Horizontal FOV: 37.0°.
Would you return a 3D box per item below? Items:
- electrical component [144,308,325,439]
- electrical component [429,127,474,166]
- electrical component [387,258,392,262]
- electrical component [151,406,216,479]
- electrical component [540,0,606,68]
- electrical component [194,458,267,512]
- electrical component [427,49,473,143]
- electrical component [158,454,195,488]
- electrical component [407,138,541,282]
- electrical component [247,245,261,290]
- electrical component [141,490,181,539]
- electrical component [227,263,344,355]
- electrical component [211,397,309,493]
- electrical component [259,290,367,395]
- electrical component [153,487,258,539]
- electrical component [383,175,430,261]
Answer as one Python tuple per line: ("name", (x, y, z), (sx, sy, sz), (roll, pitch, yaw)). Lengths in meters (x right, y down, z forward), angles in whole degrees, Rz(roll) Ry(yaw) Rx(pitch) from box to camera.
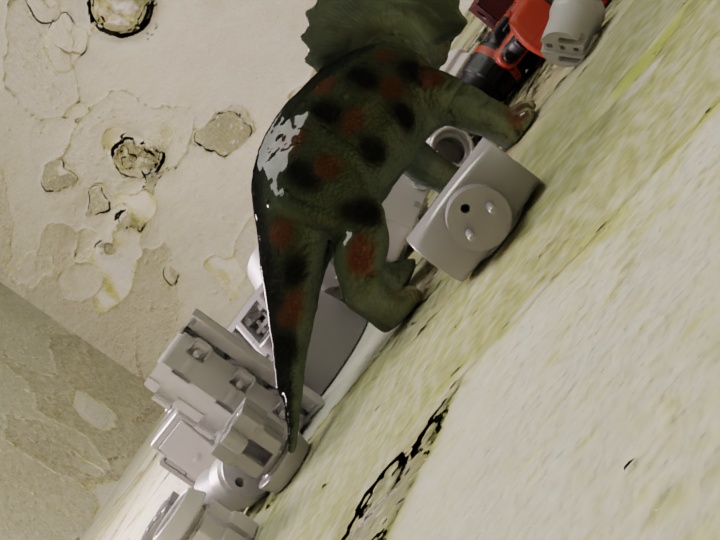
("electrical component", (-0.100, 0.095, 0.836), (0.078, 0.121, 0.063), (-48, 9, 46))
("electrical component", (0.080, -0.105, 0.976), (0.040, 0.040, 0.046), (-55, 0, -9))
("electrical component", (0.000, 0.000, 0.884), (0.043, 0.062, 0.043), (-53, 6, 8))
("electrical component", (-0.149, 0.153, 1.007), (0.061, 0.096, 0.061), (-50, 8, 36))
("electrical component", (0.156, -0.178, 0.794), (0.046, 0.040, 0.040), (-64, 10, -30))
("electrical component", (-0.095, 0.159, 0.807), (0.055, 0.045, 0.045), (-46, 10, 48))
("electrical component", (0.073, -0.154, 1.049), (0.057, 0.078, 0.113), (10, 54, 35))
("electrical component", (-0.155, 0.174, 1.108), (0.096, 0.062, 0.061), (-54, 6, 3))
("electrical component", (0.068, -0.032, 0.627), (0.077, 0.044, 0.079), (-53, 6, 9))
("electrical component", (-0.062, -0.007, 1.084), (0.108, 0.060, 0.108), (-27, -31, -18))
("electrical component", (-0.128, 0.199, 0.789), (0.048, 0.055, 0.066), (-54, 6, 7))
("electrical component", (-0.064, 0.050, 1.016), (0.150, 0.061, 0.089), (-51, -20, 23))
("electrical component", (-0.070, 0.125, 0.760), (0.048, 0.055, 0.066), (-54, 6, 5))
("electrical component", (-0.049, 0.065, 0.908), (0.108, 0.060, 0.108), (-53, 6, 8))
("electrical component", (-0.105, 0.179, 0.726), (0.048, 0.055, 0.066), (-52, 6, 17))
("electrical component", (0.010, -0.056, 0.958), (0.099, 0.100, 0.048), (-63, -2, -56))
